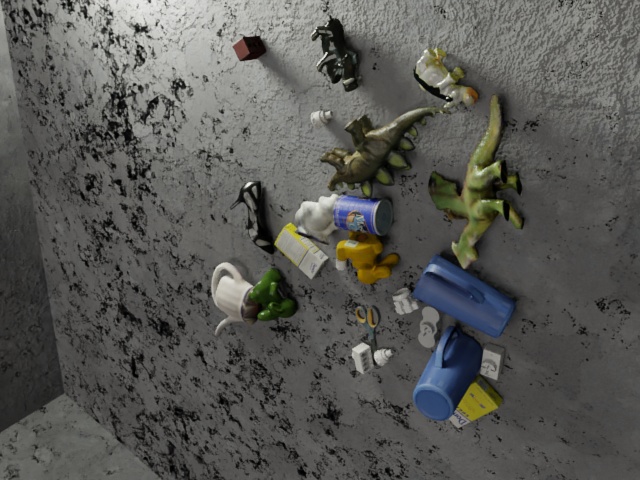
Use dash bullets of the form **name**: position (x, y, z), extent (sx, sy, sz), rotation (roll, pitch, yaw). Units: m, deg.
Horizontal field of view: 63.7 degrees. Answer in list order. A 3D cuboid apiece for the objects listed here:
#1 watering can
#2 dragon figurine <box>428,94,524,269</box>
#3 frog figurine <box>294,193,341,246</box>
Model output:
- **watering can**: position (-0.319, 0.252, 1.935), extent (0.226, 0.105, 0.341), rotation (20, 119, 30)
- **dragon figurine**: position (0.360, -0.130, 1.256), extent (0.242, 0.123, 0.408), rotation (-2, 99, 47)
- **frog figurine**: position (0.005, -0.078, 1.552), extent (0.137, 0.124, 0.158), rotation (28, 99, -3)
